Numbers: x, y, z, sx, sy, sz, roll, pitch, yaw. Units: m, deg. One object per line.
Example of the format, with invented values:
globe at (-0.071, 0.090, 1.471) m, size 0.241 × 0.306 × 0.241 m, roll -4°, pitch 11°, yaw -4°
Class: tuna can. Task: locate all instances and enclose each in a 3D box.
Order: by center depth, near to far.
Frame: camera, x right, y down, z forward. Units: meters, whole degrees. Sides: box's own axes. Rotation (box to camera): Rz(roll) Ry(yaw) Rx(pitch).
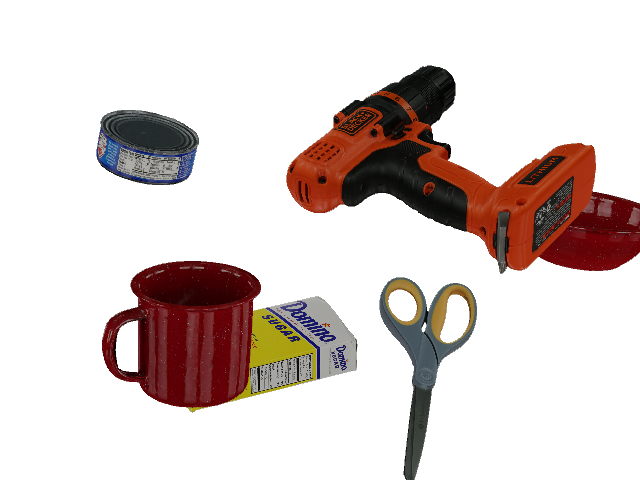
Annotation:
tuna can at (-0.151, -0.081, 0.927) m, size 0.086 × 0.034 × 0.086 m, roll 13°, pitch 26°, yaw -7°

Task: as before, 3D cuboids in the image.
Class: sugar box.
sugar box at (-0.061, 0.109, 1.058) m, size 0.176 × 0.048 × 0.093 m, roll -14°, pitch 32°, yaw -19°

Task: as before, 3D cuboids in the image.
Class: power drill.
power drill at (0.096, -0.058, 0.767) m, size 0.188 × 0.057 × 0.184 m, roll 21°, pitch 47°, yaw 33°

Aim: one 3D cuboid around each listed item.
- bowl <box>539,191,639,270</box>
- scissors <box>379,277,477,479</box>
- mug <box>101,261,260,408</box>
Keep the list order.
bowl at (0.269, -0.009, 1.107) m, size 0.162 × 0.055 × 0.162 m, roll 5°, pitch 18°, yaw -2°
scissors at (0.073, 0.104, 0.906) m, size 0.096 × 0.201 × 0.016 m, roll 26°, pitch -38°, yaw 9°
mug at (-0.101, 0.070, 0.768) m, size 0.117 × 0.081 × 0.093 m, roll -10°, pitch 23°, yaw -34°
